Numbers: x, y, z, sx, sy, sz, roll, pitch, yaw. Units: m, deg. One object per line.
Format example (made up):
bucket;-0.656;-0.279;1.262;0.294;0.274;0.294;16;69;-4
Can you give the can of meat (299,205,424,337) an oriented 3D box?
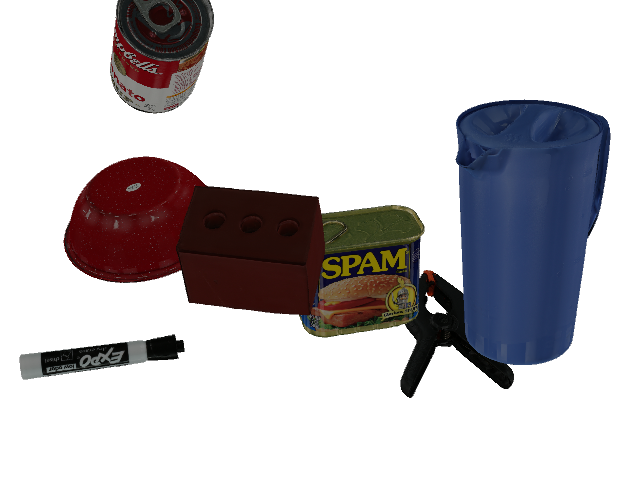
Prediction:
can of meat;0.030;0.025;0.854;0.102;0.084;0.057;-7;30;-10

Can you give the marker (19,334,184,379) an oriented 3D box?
marker;-0.163;0.087;0.800;0.121;0.020;0.020;-7;1;-9

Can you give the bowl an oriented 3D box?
bowl;-0.176;-0.032;1.035;0.162;0.055;0.162;-5;41;4

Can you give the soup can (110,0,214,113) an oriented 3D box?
soup can;-0.119;-0.143;0.785;0.068;0.068;0.102;0;-15;-14

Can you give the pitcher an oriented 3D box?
pitcher;0.205;-0.009;1.035;0.149;0.243;0.145;1;27;8

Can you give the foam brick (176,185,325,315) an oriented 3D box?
foam brick;-0.040;0.006;0.634;0.078;0.053;0.051;5;-41;7

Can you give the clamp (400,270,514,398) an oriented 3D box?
clamp;0.145;0.103;1.168;0.120;0.171;0.039;6;-44;-5
